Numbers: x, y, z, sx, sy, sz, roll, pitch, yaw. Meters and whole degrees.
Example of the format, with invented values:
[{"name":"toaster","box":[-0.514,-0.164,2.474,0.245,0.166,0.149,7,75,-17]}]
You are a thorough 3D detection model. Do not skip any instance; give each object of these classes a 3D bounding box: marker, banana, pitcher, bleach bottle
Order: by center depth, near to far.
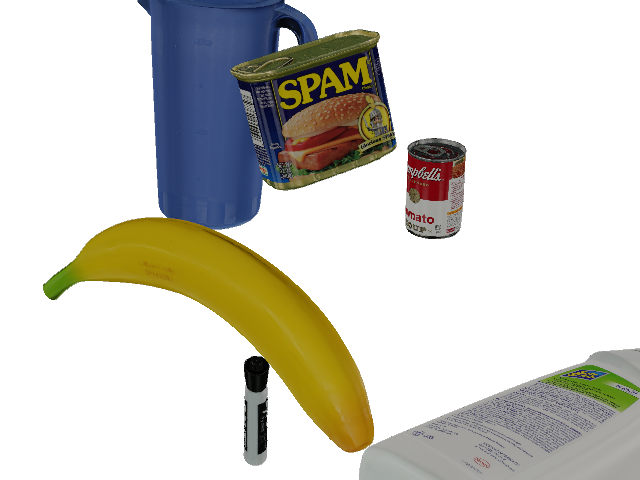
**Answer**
[{"name":"banana","box":[-0.049,0.035,0.544,0.198,0.070,0.037,24,10,22]},{"name":"bleach bottle","box":[0.144,0.112,0.590,0.250,0.068,0.103,-16,25,-36]},{"name":"marker","box":[-0.050,0.131,0.821,0.020,0.121,0.020,2,44,-2]},{"name":"pitcher","box":[-0.099,-0.137,1.081,0.144,0.243,0.149,-9,29,-27]}]

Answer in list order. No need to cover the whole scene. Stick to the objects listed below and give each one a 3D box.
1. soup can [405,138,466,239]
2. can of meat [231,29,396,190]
[{"name":"soup can","box":[0.134,-0.061,1.257,0.068,0.102,0.068,0,27,0]},{"name":"can of meat","box":[-0.002,-0.090,0.737,0.102,0.084,0.058,-21,22,-19]}]
